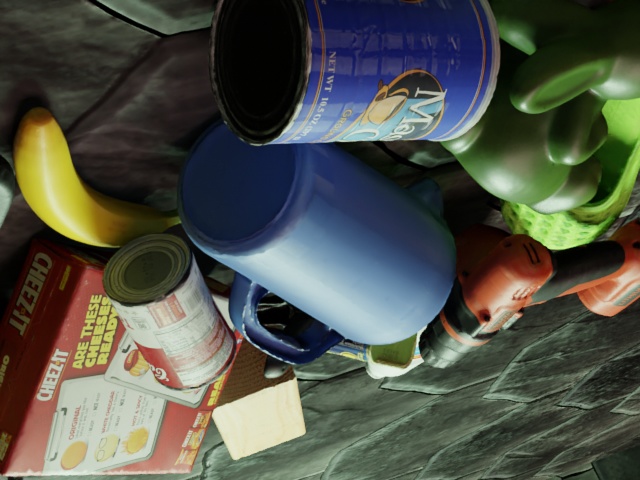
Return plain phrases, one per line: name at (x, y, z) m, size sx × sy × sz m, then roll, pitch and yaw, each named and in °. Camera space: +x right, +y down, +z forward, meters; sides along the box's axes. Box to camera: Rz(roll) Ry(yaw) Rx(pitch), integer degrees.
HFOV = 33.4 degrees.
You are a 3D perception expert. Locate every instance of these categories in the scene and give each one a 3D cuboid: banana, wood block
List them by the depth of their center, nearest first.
banana at (-0.157, -0.032, 0.716) m, size 0.069 × 0.037 × 0.197 m, roll -45°, pitch 155°, yaw 4°
wood block at (-0.074, 0.148, 1.102) m, size 0.090 × 0.091 × 0.206 m, roll -20°, pitch 157°, yaw -7°

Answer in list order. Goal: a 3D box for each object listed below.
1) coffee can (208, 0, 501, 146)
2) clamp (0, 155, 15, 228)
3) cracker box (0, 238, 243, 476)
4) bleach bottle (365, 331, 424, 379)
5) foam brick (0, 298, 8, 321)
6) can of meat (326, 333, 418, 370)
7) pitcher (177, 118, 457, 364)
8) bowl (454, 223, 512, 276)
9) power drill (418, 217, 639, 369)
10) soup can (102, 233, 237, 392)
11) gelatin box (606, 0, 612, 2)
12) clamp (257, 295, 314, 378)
coffee can at (0.020, -0.108, 0.627) m, size 0.140 × 0.103 × 0.103 m, roll -5°, pitch 151°, yaw -35°
clamp at (-0.226, -0.045, 0.613) m, size 0.164 × 0.036 × 0.210 m, roll -17°, pitch 159°, yaw 6°
cracker box at (-0.161, 0.098, 0.847) m, size 0.213 × 0.072 × 0.164 m, roll 18°, pitch 95°, yaw -56°
bleach bottle at (0.134, 0.093, 1.213) m, size 0.102 × 0.068 × 0.251 m, roll -5°, pitch 153°, yaw -36°
foam brick at (-0.273, 0.083, 0.831) m, size 0.078 × 0.051 × 0.053 m, roll -24°, pitch 156°, yaw 2°
can of meat at (0.042, 0.095, 1.085) m, size 0.084 × 0.057 × 0.102 m, roll 11°, pitch 176°, yaw 32°
pitcher at (-0.005, 0.001, 0.800) m, size 0.145 × 0.149 × 0.242 m, roll -10°, pitch 160°, yaw 26°
bowl at (0.126, 0.030, 1.017) m, size 0.162 × 0.055 × 0.162 m, roll -31°, pitch 177°, yaw -2°
power drill at (0.188, 0.047, 0.910) m, size 0.187 × 0.057 × 0.185 m, roll -11°, pitch 156°, yaw -28°
soup can at (-0.107, 0.052, 0.767) m, size 0.068 × 0.068 × 0.102 m, roll -22°, pitch 134°, yaw -2°
gelatin box at (0.261, -0.177, 0.771) m, size 0.089 × 0.030 × 0.073 m, roll 18°, pitch 135°, yaw -38°
clamp at (-0.032, 0.067, 0.996) m, size 0.171 × 0.120 × 0.039 m, roll -23°, pitch 135°, yaw -47°
